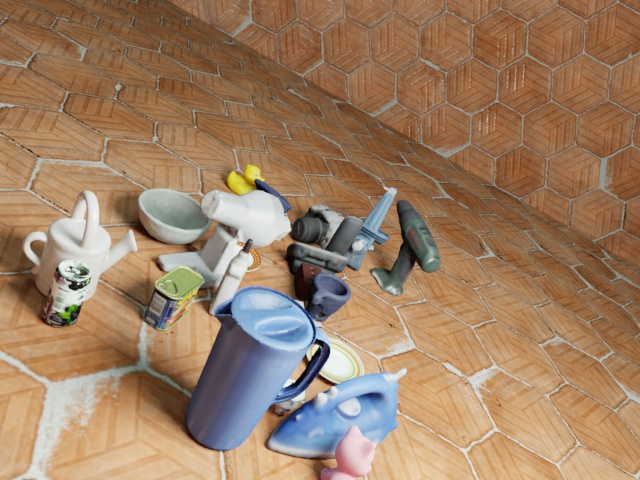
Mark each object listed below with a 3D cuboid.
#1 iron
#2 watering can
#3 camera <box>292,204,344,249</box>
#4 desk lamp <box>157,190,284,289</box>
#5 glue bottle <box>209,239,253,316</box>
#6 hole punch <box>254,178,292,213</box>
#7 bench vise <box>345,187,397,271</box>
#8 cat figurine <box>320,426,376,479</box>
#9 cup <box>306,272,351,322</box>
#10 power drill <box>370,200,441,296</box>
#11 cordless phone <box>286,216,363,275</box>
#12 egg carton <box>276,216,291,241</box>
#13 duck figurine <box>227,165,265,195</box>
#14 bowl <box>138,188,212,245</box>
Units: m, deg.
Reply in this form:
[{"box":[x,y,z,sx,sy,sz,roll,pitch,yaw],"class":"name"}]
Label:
[{"box":[0.040,0.283,0.974,0.259,0.141,0.118,1,37,-43],"class":"iron"},{"box":[-0.404,0.004,0.978,0.100,0.194,0.173,41,28,23],"class":"watering can"},{"box":[-0.008,-0.042,1.556,0.137,0.100,0.142,6,34,-39],"class":"camera"},{"box":[-0.197,-0.009,1.183,0.204,0.213,0.117,-4,41,-48],"class":"desk lamp"},{"box":[-0.168,0.068,1.119,0.037,0.173,0.078,24,26,-10],"class":"glue bottle"},{"box":[-0.136,-0.115,1.573,0.108,0.091,0.101,40,28,22],"class":"hole punch"},{"box":[0.147,-0.029,1.551,0.122,0.219,0.207,24,26,-10],"class":"bench vise"},{"box":[0.044,0.353,0.878,0.067,0.117,0.128,31,26,5],"class":"cat figurine"},{"box":[0.004,0.137,1.254,0.091,0.095,0.118,37,27,16],"class":"cup"},{"box":[0.223,0.032,1.529,0.076,0.208,0.229,9,32,-34],"class":"power drill"},{"box":[0.013,0.005,1.397,0.148,0.185,0.094,16,28,-23],"class":"cordless phone"},{"box":[-0.146,-0.038,1.449,0.107,0.069,0.151,38,27,18],"class":"egg carton"},{"box":[-0.205,-0.174,1.615,0.104,0.086,0.077,27,26,-4],"class":"duck figurine"},{"box":[-0.328,-0.040,1.267,0.168,0.074,0.167,23,27,-12],"class":"bowl"}]
